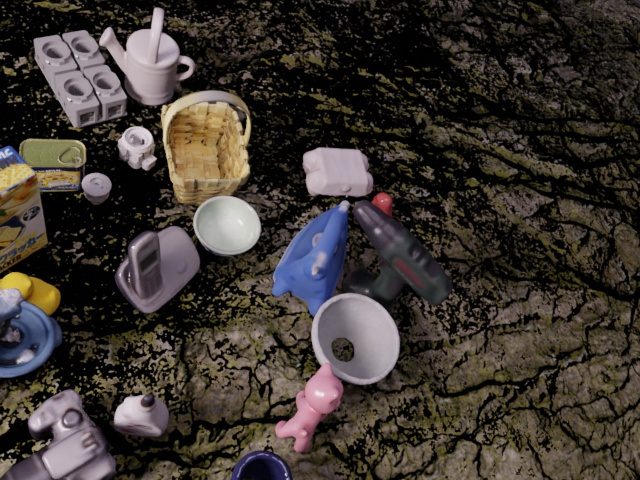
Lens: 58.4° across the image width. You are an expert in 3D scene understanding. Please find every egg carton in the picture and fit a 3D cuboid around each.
[{"bbox_3d":[0.038,-0.140,1.214,0.151,0.069,0.107,-1,62,-22],"label":"egg carton"}]

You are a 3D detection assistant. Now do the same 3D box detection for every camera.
[{"bbox_3d":[-0.368,0.298,0.783,0.137,0.100,0.143,-29,75,-32],"label":"camera"}]

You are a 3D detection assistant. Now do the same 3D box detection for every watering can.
[{"bbox_3d":[-0.335,-0.365,1.120,0.173,0.194,0.101,-11,66,-26],"label":"watering can"}]

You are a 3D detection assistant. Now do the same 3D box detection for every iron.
[{"bbox_3d":[0.010,0.004,1.076,0.119,0.141,0.258,27,55,-5],"label":"iron"}]

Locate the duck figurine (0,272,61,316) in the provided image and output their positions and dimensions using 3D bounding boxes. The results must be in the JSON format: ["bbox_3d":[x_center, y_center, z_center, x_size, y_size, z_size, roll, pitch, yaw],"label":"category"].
[{"bbox_3d":[-0.458,0.081,0.882,0.105,0.086,0.077,6,60,-18],"label":"duck figurine"}]

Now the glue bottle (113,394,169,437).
[{"bbox_3d":[-0.251,0.245,0.816,0.078,0.173,0.037,9,59,-16],"label":"glue bottle"}]

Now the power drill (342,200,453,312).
[{"bbox_3d":[0.121,0.050,1.053,0.229,0.208,0.076,38,55,3],"label":"power drill"}]

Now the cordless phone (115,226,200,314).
[{"bbox_3d":[-0.258,0.025,0.932,0.094,0.185,0.148,38,55,3],"label":"cordless phone"}]

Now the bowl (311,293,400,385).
[{"bbox_3d":[0.055,0.185,1.031,0.168,0.074,0.167,10,59,-16],"label":"bowl"}]

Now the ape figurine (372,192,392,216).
[{"bbox_3d":[0.123,-0.066,1.191,0.078,0.092,0.076,-28,74,-31],"label":"ape figurine"}]

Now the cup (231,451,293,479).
[{"bbox_3d":[-0.090,0.380,0.849,0.092,0.095,0.117,-12,67,-27],"label":"cup"}]

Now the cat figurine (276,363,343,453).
[{"bbox_3d":[-0.007,0.270,0.931,0.067,0.117,0.128,34,55,0],"label":"cat figurine"}]

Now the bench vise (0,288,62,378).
[{"bbox_3d":[-0.448,0.150,0.764,0.121,0.219,0.208,37,55,2],"label":"bench vise"}]
